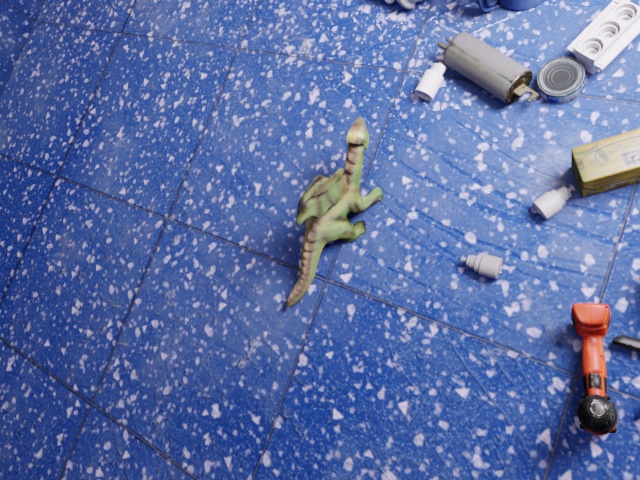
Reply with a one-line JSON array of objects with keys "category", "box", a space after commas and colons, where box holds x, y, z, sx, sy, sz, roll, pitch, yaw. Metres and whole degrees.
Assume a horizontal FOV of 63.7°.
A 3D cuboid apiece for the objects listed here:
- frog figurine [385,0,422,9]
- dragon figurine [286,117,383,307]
[{"category": "frog figurine", "box": [0.194, -0.594, 1.189, 0.158, 0.123, 0.139, -25, 70, 58]}, {"category": "dragon figurine", "box": [0.003, -0.052, 1.025, 0.123, 0.240, 0.412, 26, 86, 25]}]
